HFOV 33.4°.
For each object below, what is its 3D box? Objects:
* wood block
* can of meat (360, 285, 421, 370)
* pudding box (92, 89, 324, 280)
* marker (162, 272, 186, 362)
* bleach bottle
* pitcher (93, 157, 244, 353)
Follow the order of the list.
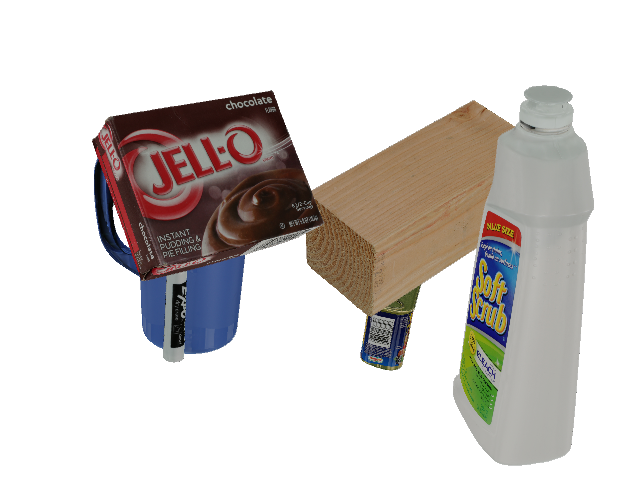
[{"bbox_3d":[0.093,-0.032,0.965,0.205,0.090,0.091,-31,51,-28],"label":"wood block"},{"bbox_3d":[0.083,0.095,1.281,0.057,0.084,0.102,12,25,7],"label":"can of meat"},{"bbox_3d":[-0.065,-0.034,0.620,0.113,0.090,0.039,-15,-10,-36],"label":"pudding box"},{"bbox_3d":[-0.124,0.050,0.918,0.020,0.121,0.020,5,27,-3],"label":"marker"},{"bbox_3d":[0.133,0.020,0.690,0.068,0.251,0.102,-7,30,-10],"label":"bleach bottle"},{"bbox_3d":[-0.151,-0.003,1.167,0.149,0.243,0.144,25,31,36],"label":"pitcher"}]
